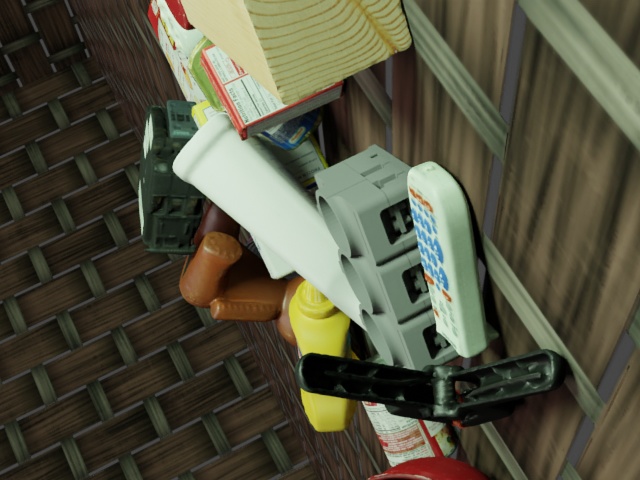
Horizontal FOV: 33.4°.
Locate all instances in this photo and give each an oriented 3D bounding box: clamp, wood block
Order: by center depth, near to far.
[{"bbox_3d":[-0.034,-0.173,0.686,0.206,0.090,0.091,47,161,57],"label":"wood block"},{"bbox_3d":[0.093,0.103,0.725,0.209,0.165,0.036,38,-128,-64],"label":"clamp"}]

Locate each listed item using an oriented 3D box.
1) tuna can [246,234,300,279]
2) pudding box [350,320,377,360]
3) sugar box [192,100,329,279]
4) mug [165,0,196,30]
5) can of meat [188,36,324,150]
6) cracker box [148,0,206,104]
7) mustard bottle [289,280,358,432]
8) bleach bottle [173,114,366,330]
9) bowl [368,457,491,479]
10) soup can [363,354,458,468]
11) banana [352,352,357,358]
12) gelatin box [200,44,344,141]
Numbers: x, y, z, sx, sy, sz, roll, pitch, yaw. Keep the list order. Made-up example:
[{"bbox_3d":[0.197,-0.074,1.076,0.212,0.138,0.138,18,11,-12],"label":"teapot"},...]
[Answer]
[{"bbox_3d":[-0.043,0.015,1.231,0.086,0.086,0.033,74,-151,-46],"label":"tuna can"},{"bbox_3d":[0.039,0.069,1.065,0.090,0.039,0.113,50,163,53],"label":"pudding box"},{"bbox_3d":[-0.040,-0.061,0.991,0.176,0.093,0.048,65,172,-2],"label":"sugar box"},{"bbox_3d":[-0.094,-0.232,0.865,0.093,0.081,0.117,52,165,51],"label":"mug"},{"bbox_3d":[-0.053,-0.129,0.898,0.083,0.057,0.102,30,-163,-40],"label":"can of meat"},{"bbox_3d":[-0.100,-0.165,1.106,0.214,0.072,0.164,66,169,-6],"label":"cracker box"},{"bbox_3d":[0.004,0.096,1.016,0.191,0.058,0.096,84,-176,-50],"label":"mustard bottle"},{"bbox_3d":[-0.006,0.001,0.900,0.251,0.068,0.102,43,-172,7],"label":"bleach bottle"},{"bbox_3d":[0.114,0.243,0.943,0.162,0.055,0.162,20,137,19],"label":"bowl"},{"bbox_3d":[0.079,0.159,1.002,0.102,0.068,0.068,66,170,-9],"label":"soup can"},{"bbox_3d":[0.062,0.151,1.136,0.069,0.037,0.198,52,177,-18],"label":"banana"},{"bbox_3d":[-0.037,-0.127,0.814,0.073,0.089,0.030,62,171,13],"label":"gelatin box"}]
